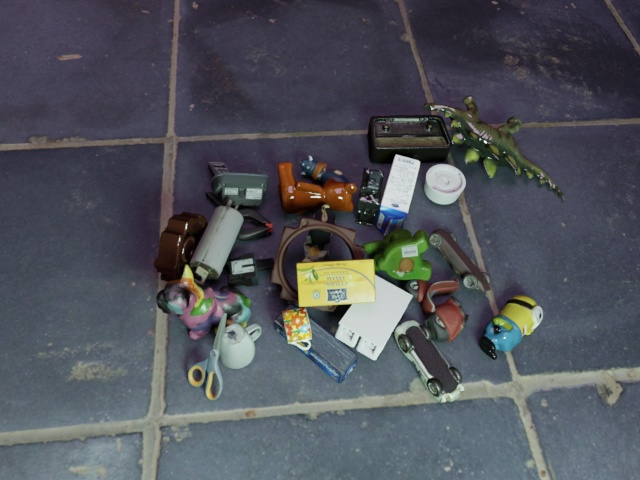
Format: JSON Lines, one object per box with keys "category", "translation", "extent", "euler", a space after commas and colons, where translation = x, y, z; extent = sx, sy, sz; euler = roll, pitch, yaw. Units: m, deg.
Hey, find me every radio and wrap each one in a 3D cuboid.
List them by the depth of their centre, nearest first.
{"category": "radio", "translation": [0.254, -0.294, 1.559], "extent": [0.230, 0.073, 0.131], "euler": [-1, 59, -7]}

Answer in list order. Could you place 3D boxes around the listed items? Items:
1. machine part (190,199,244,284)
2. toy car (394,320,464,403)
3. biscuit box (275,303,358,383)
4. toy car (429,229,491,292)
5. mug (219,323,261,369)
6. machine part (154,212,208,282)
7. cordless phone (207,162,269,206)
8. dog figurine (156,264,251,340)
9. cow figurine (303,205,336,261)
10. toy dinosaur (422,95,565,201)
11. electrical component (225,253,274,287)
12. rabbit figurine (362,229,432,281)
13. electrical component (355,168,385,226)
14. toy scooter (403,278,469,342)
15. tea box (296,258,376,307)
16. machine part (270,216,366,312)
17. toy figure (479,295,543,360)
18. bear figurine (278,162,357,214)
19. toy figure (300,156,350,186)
{"category": "machine part", "translation": [-0.247, 0.005, 1.293], "extent": [0.079, 0.079, 0.243], "euler": [14, 58, 5]}
{"category": "toy car", "translation": [0.245, 0.272, 1.214], "extent": [0.073, 0.056, 0.202], "euler": [-22, 63, -24]}
{"category": "biscuit box", "translation": [-0.010, 0.233, 1.218], "extent": [0.203, 0.059, 0.063], "euler": [37, 62, 19]}
{"category": "toy car", "translation": [0.348, 0.054, 1.348], "extent": [0.089, 0.053, 0.202], "euler": [0, 49, -52]}
{"category": "mug", "translation": [-0.176, 0.223, 1.186], "extent": [0.109, 0.107, 0.081], "euler": [-30, 66, -18]}
{"category": "machine part", "translation": [-0.324, 0.018, 1.267], "extent": [0.056, 0.179, 0.179], "euler": [14, 58, 10]}
{"category": "cordless phone", "translation": [-0.228, -0.167, 1.451], "extent": [0.146, 0.088, 0.184], "euler": [-1, 28, -24]}
{"category": "dog figurine", "translation": [-0.249, 0.132, 1.174], "extent": [0.192, 0.219, 0.108], "euler": [-9, 62, -8]}
{"category": "cow figurine", "translation": [-0.001, -0.003, 1.346], "extent": [0.068, 0.098, 0.167], "euler": [15, 58, -2]}
{"category": "toy dinosaur", "translation": [0.499, -0.267, 1.528], "extent": [0.471, 0.105, 0.198], "euler": [26, 54, -2]}
{"category": "electrical component", "translation": [-0.172, 0.071, 1.316], "extent": [0.119, 0.047, 0.075], "euler": [-11, 59, -11]}
{"category": "rabbit figurine", "translation": [0.193, 0.033, 1.331], "extent": [0.159, 0.121, 0.170], "euler": [-17, 19, 9]}
{"category": "electrical component", "translation": [0.130, -0.118, 1.406], "extent": [0.058, 0.134, 0.115], "euler": [9, 60, 2]}
{"category": "toy scooter", "translation": [0.296, 0.151, 1.283], "extent": [0.135, 0.075, 0.184], "euler": [-18, 56, -16]}
{"category": "tea box", "translation": [0.034, 0.092, 1.183], "extent": [0.170, 0.068, 0.098], "euler": [-5, 90, -2]}
{"category": "machine part", "translation": [-0.005, 0.056, 1.259], "extent": [0.202, 0.087, 0.201], "euler": [15, 90, 1]}
{"category": "toy figure", "translation": [0.445, 0.198, 1.259], "extent": [0.180, 0.082, 0.089], "euler": [-32, 67, -19]}
{"category": "bear figurine", "translation": [-0.008, -0.132, 1.410], "extent": [0.196, 0.120, 0.132], "euler": [-9, 57, -6]}
{"category": "toy figure", "translation": [0.013, -0.174, 1.477], "extent": [0.155, 0.057, 0.064], "euler": [35, 84, 14]}
